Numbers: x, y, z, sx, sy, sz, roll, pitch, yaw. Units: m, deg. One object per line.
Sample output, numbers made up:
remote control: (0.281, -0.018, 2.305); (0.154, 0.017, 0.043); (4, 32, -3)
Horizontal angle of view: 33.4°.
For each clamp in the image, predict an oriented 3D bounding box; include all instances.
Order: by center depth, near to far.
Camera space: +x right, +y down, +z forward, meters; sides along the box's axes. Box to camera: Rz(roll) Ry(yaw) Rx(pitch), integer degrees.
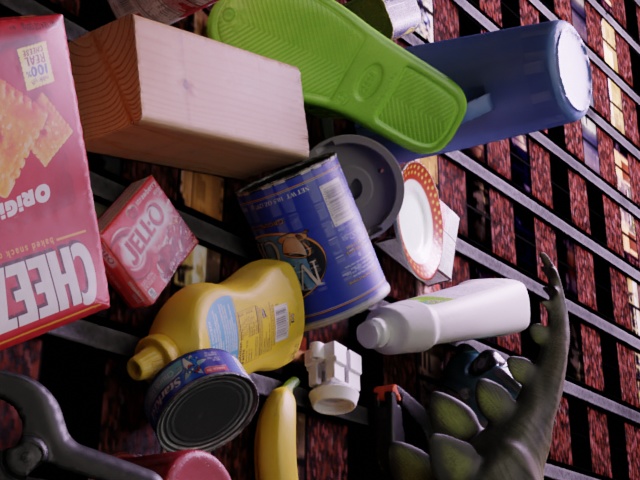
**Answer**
clamp: (-0.200, 0.156, 0.709); (0.171, 0.039, 0.120); (42, 62, -2)
clamp: (0.100, 0.250, 1.104); (0.164, 0.036, 0.210); (-45, 114, -48)

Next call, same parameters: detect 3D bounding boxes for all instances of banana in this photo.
banana: (-0.028, 0.216, 0.944); (0.069, 0.037, 0.198); (13, 67, -48)

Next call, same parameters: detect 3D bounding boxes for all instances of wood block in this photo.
wood block: (-0.110, -0.117, 0.918); (0.205, 0.090, 0.091); (8, 72, -52)

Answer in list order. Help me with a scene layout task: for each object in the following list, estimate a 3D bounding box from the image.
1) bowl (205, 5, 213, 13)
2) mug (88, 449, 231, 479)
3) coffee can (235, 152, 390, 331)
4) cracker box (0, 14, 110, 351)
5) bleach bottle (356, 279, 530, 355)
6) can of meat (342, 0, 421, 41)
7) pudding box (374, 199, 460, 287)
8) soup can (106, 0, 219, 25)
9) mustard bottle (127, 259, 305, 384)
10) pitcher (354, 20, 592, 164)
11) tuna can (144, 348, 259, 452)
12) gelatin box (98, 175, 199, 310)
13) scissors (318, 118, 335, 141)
bowl: (-0.077, -0.295, 1.059); (0.161, 0.055, 0.162); (23, 60, -47)
mug: (-0.123, 0.202, 0.784); (0.117, 0.082, 0.093); (-13, 88, -54)
coffee can: (-0.007, 0.001, 0.999); (0.102, 0.103, 0.140); (-33, 104, -53)
cracker box: (-0.231, -0.035, 0.705); (0.163, 0.072, 0.214); (-23, 109, -54)
bleach bottle: (0.124, 0.087, 1.161); (0.250, 0.103, 0.068); (-6, 90, -48)
can of meat: (0.051, -0.235, 1.168); (0.083, 0.102, 0.057); (-33, 103, -55)
pudding box: (0.111, -0.012, 1.217); (0.113, 0.039, 0.090); (36, 53, -37)
soup can: (-0.129, -0.224, 0.921); (0.068, 0.102, 0.068); (24, 59, -47)
mustard bottle: (-0.089, 0.081, 0.894); (0.191, 0.058, 0.096); (-19, 113, -54)
pitcher: (0.160, -0.158, 1.162); (0.144, 0.243, 0.149); (31, 60, -48)
tuna can: (-0.093, 0.126, 0.831); (0.086, 0.086, 0.034); (27, 18, -45)
gelatin box: (-0.146, 0.002, 0.874); (0.073, 0.030, 0.089); (57, 39, -22)
scissors: (-0.014, -0.153, 1.114); (0.096, 0.016, 0.202); (8, 90, -20)
